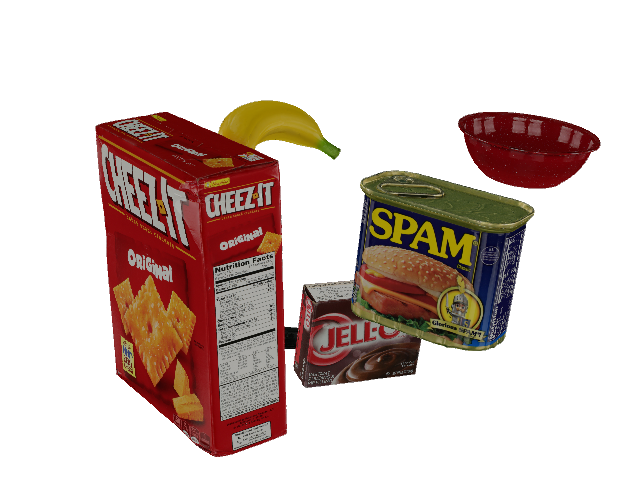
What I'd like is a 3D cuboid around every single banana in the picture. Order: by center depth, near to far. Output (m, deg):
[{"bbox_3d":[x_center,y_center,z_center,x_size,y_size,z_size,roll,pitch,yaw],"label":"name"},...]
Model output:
[{"bbox_3d":[-0.047,-0.100,0.972,0.070,0.037,0.197,36,23,20],"label":"banana"}]

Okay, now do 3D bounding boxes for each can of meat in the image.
[{"bbox_3d":[0.070,0.012,0.645,0.102,0.084,0.057,18,23,29],"label":"can of meat"}]

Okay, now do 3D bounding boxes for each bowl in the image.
[{"bbox_3d":[0.234,-0.100,1.221,0.162,0.055,0.162,5,22,-2],"label":"bowl"}]

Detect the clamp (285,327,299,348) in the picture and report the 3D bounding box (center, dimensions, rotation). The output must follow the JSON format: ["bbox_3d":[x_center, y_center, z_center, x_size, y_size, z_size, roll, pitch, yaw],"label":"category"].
[{"bbox_3d":[-0.141,0.121,1.248,0.210,0.036,0.164,13,24,23],"label":"clamp"}]

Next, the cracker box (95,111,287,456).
[{"bbox_3d":[-0.098,0.029,0.788,0.072,0.214,0.164,-16,26,-32],"label":"cracker box"}]

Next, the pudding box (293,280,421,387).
[{"bbox_3d":[0.036,0.081,0.959,0.113,0.090,0.039,-5,31,-21],"label":"pudding box"}]
